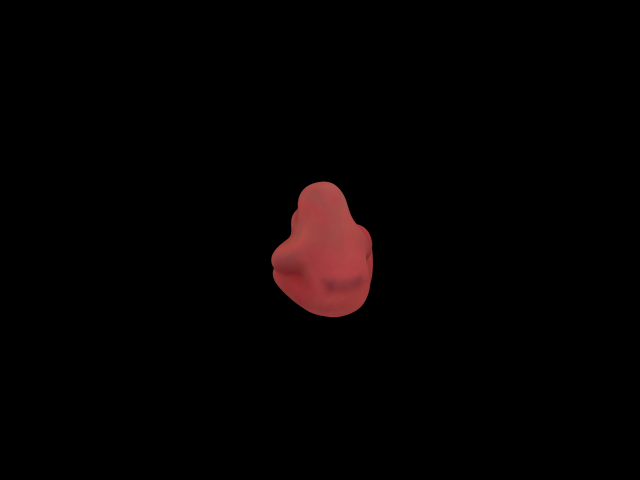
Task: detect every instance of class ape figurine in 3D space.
[{"bbox_3d":[0.004,0.001,0.400,0.078,0.092,0.076,-8,31,-12],"label":"ape figurine"}]
